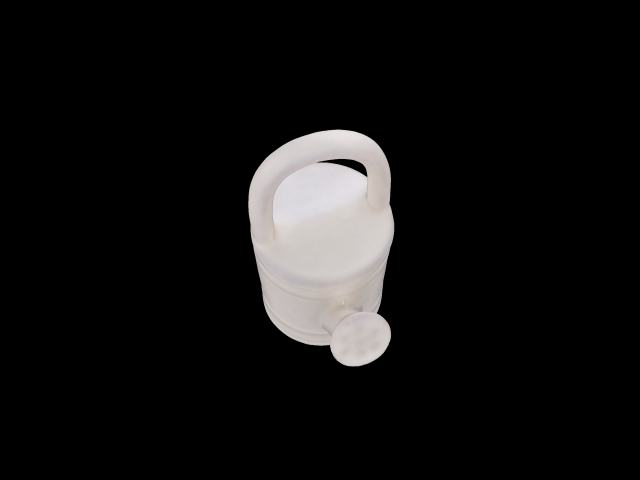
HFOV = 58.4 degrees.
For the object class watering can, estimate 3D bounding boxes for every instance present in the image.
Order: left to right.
[{"bbox_3d":[0.006,0.001,0.400,0.101,0.194,0.172,-34,65,-17],"label":"watering can"}]
